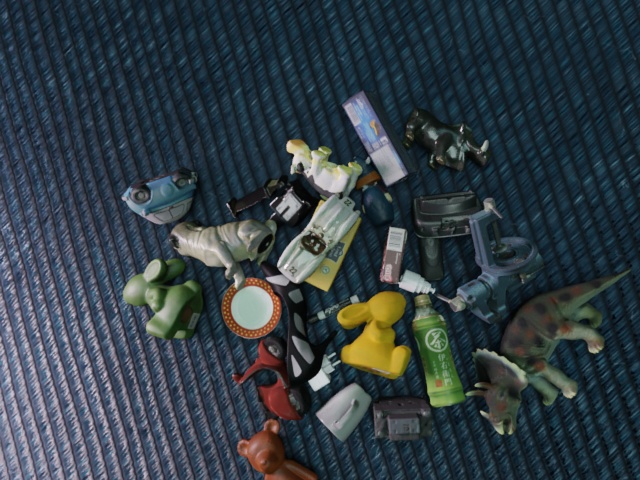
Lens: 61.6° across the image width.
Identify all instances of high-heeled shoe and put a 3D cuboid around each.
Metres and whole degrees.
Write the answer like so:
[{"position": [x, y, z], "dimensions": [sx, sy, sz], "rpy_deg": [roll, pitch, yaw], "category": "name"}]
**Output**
[{"position": [-0.077, 0.169, 1.098], "dimensions": [0.145, 0.086, 0.249], "rpy_deg": [-41, 75, -16], "category": "high-heeled shoe"}]

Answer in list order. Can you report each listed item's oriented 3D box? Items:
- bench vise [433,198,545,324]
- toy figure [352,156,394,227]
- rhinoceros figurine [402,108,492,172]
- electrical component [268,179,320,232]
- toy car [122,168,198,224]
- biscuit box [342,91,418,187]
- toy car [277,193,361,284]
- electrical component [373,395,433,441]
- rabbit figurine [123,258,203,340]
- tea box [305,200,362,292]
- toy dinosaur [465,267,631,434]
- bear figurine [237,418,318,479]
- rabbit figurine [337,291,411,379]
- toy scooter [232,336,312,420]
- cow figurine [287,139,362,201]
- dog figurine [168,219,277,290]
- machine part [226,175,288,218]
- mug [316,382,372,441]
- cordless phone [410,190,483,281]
[{"position": [0.334, 0.036, 1.058], "dimensions": [0.224, 0.129, 0.240], "rpy_deg": [-22, 116, -4], "category": "bench vise"}, {"position": [0.107, -0.104, 1.132], "dimensions": [0.064, 0.058, 0.154], "rpy_deg": [-21, 81, -2], "category": "toy figure"}, {"position": [0.263, -0.204, 1.121], "dimensions": [0.190, 0.073, 0.112], "rpy_deg": [31, 80, 7], "category": "rhinoceros figurine"}, {"position": [-0.066, -0.063, 1.144], "dimensions": [0.075, 0.048, 0.119], "rpy_deg": [44, 120, 7], "category": "electrical component"}, {"position": [-0.331, -0.088, 1.151], "dimensions": [0.162, 0.109, 0.102], "rpy_deg": [-18, 110, -8], "category": "toy car"}, {"position": [0.125, -0.213, 1.123], "dimensions": [0.059, 0.063, 0.202], "rpy_deg": [-30, 85, 31], "category": "biscuit box"}, {"position": [-0.002, -0.003, 1.067], "dimensions": [0.073, 0.056, 0.201], "rpy_deg": [40, 92, 7], "category": "toy car"}, {"position": [0.163, 0.353, 1.070], "dimensions": [0.115, 0.134, 0.058], "rpy_deg": [-5, 88, 2], "category": "electrical component"}, {"position": [-0.342, 0.114, 1.130], "dimensions": [0.170, 0.121, 0.159], "rpy_deg": [21, 96, 19], "category": "rabbit figurine"}, {"position": [0.011, 0.013, 1.129], "dimensions": [0.098, 0.068, 0.169], "rpy_deg": [23, 89, 6], "category": "tea box"}, {"position": [0.438, 0.192, 1.070], "dimensions": [0.192, 0.131, 0.404], "rpy_deg": [29, 84, 4], "category": "toy dinosaur"}, {"position": [-0.081, 0.477, 1.089], "dimensions": [0.120, 0.132, 0.195], "rpy_deg": [-33, 92, -1], "category": "bear figurine"}, {"position": [0.117, 0.184, 1.107], "dimensions": [0.163, 0.121, 0.173], "rpy_deg": [16, 75, 14], "category": "rabbit figurine"}, {"position": [-0.106, 0.301, 1.123], "dimensions": [0.135, 0.075, 0.184], "rpy_deg": [-25, 87, 10], "category": "toy scooter"}, {"position": [-0.003, -0.144, 1.127], "dimensions": [0.167, 0.068, 0.098], "rpy_deg": [31, 120, 19], "category": "cow figurine"}, {"position": [-0.206, -0.011, 1.136], "dimensions": [0.191, 0.121, 0.172], "rpy_deg": [36, 65, 19], "category": "dog figurine"}, {"position": [-0.132, -0.096, 1.147], "dimensions": [0.139, 0.084, 0.039], "rpy_deg": [-27, 111, 11], "category": "machine part"}, {"position": [0.054, 0.344, 1.097], "dimensions": [0.081, 0.109, 0.107], "rpy_deg": [42, 78, 9], "category": "mug"}, {"position": [0.268, -0.006, 1.115], "dimensions": [0.147, 0.089, 0.184], "rpy_deg": [-6, 99, 3], "category": "cordless phone"}]
